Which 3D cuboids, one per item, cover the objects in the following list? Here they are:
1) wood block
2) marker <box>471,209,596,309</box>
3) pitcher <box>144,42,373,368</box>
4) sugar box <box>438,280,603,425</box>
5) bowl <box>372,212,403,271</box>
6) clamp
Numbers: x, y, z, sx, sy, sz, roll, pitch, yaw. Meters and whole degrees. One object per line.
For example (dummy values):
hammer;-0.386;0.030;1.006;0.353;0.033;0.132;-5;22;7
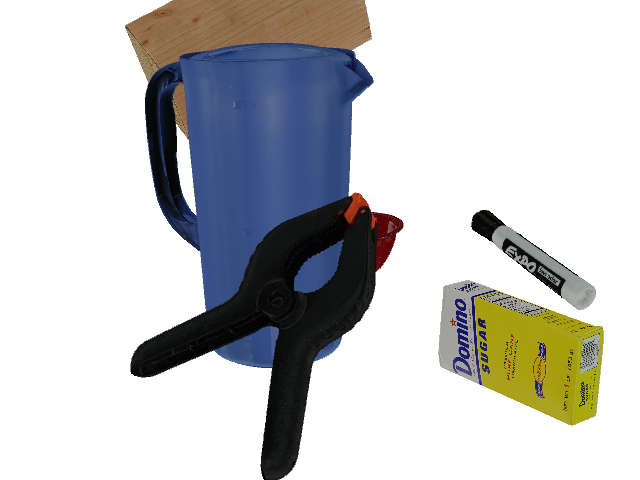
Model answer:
wood block;-0.065;-0.197;1.013;0.206;0.090;0.091;-30;-38;-11
marker;0.147;0.011;0.758;0.020;0.020;0.121;0;28;-34
pitcher;-0.048;-0.031;0.834;0.144;0.243;0.149;-7;16;-22
sugar box;0.194;0.107;1.059;0.048;0.093;0.177;-12;20;-40
bowl;0.007;0.012;1.103;0.162;0.055;0.162;-4;13;1
clamp;-0.017;0.052;0.622;0.120;0.171;0.039;43;-4;20
